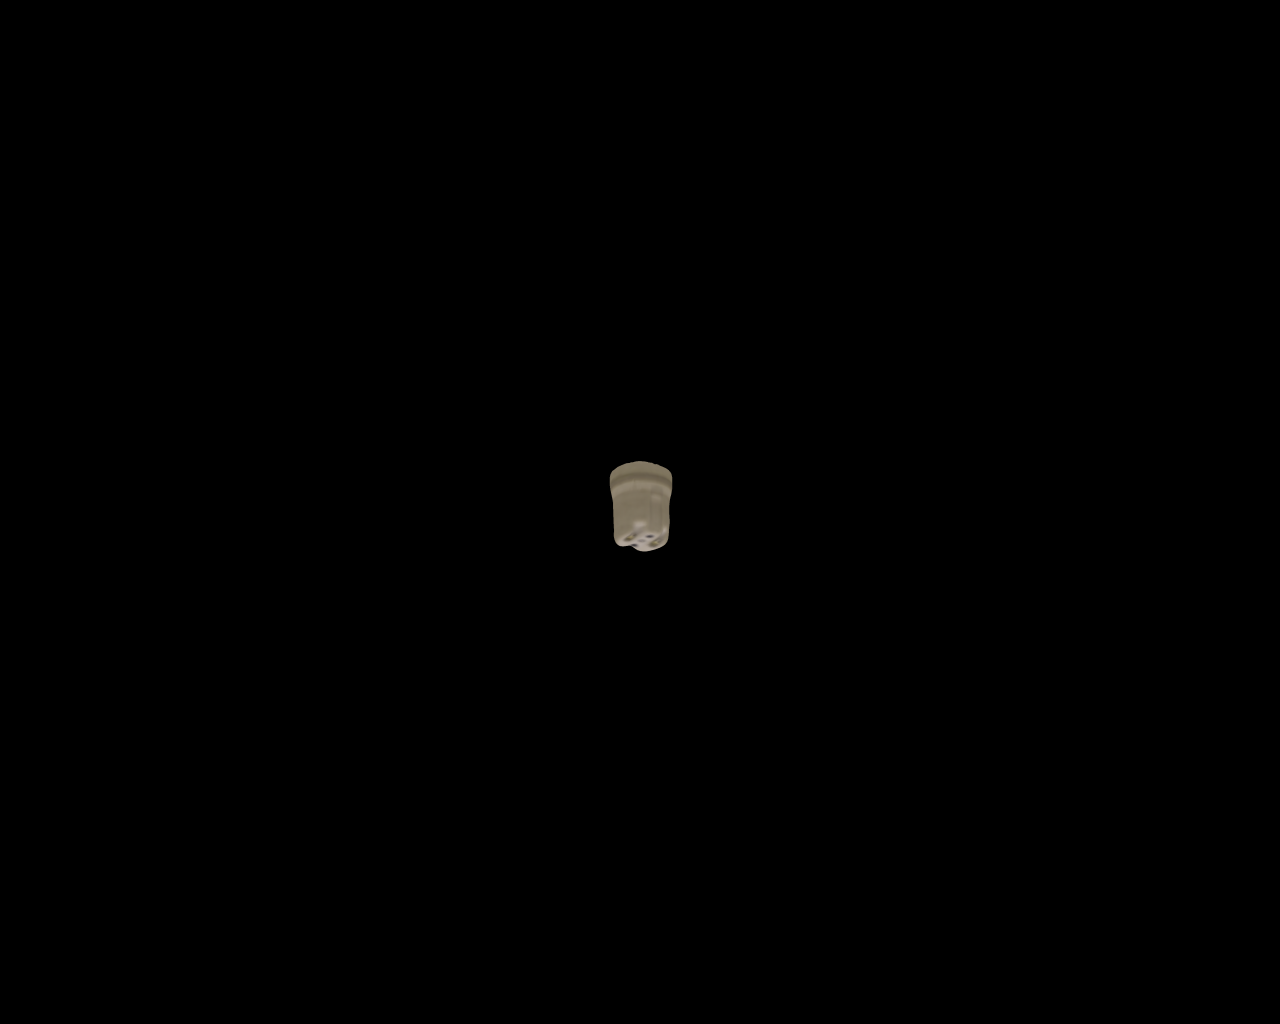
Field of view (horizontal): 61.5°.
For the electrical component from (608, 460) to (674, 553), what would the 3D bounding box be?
[{"bbox_3d":[0.001,-0.003,0.650,0.040,0.046,0.040,0,-22,0],"label":"electrical component"}]
